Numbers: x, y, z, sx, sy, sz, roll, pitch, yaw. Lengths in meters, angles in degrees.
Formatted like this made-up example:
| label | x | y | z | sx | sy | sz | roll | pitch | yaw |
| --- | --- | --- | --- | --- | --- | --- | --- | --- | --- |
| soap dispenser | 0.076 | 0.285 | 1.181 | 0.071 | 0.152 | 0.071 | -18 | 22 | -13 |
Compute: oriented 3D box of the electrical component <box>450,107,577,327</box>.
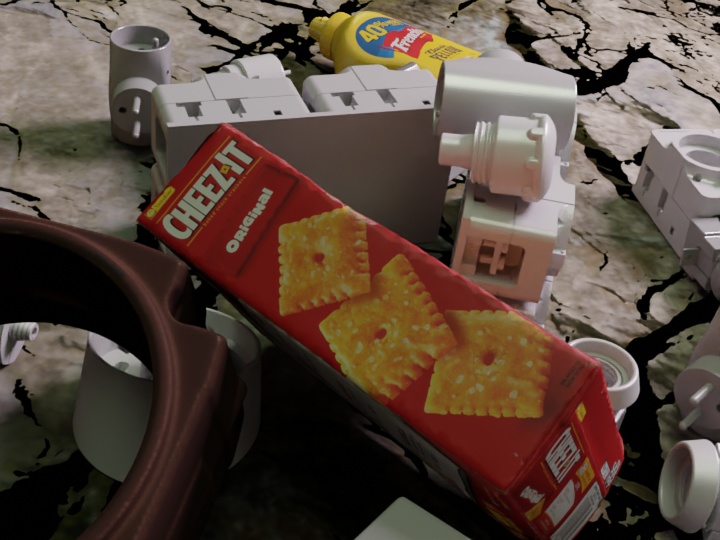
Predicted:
| label | x | y | z | sx | sy | sz | roll | pitch | yaw |
| --- | --- | --- | --- | --- | --- | --- | --- | --- | --- |
| electrical component | 0.094 | -0.035 | 0.678 | 0.060 | 0.105 | 0.186 | 11 | 37 | 4 |

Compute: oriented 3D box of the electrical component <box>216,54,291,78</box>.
| label | x | y | z | sx | sy | sz | roll | pitch | yaw |
| --- | --- | --- | --- | --- | --- | --- | --- | --- | --- |
| electrical component | -0.094 | -0.144 | 0.838 | 0.078 | 0.040 | 0.040 | -16 | 43 | -28 |

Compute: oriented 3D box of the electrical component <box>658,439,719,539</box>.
| label | x | y | z | sx | sy | sz | roll | pitch | yaw |
| --- | --- | --- | --- | --- | --- | --- | --- | --- | --- |
| electrical component | 0.187 | 0.114 | 0.551 | 0.055 | 0.048 | 0.066 | 14 | 37 | -5 |

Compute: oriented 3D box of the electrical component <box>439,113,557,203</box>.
| label | x | y | z | sx | sy | sz | roll | pitch | yaw |
| --- | --- | --- | --- | --- | --- | --- | --- | --- | --- |
| electrical component | 0.075 | -0.063 | 0.586 | 0.062 | 0.048 | 0.048 | 7 | 37 | 9 |

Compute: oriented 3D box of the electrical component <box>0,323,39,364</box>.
| label | x | y | z | sx | sy | sz | roll | pitch | yaw |
| --- | --- | --- | --- | --- | --- | --- | --- | --- | --- |
| electrical component | -0.216 | 0.023 | 0.594 | 0.081 | 0.043 | 0.043 | 16 | 38 | 10 |

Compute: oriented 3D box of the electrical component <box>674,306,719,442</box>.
| label | x | y | z | sx | sy | sz | roll | pitch | yaw |
| --- | --- | --- | --- | --- | --- | --- | --- | --- | --- |
| electrical component | 0.200 | 0.062 | 0.594 | 0.043 | 0.077 | 0.079 | 34 | 45 | 30 |

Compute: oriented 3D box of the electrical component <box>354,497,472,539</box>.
| label | x | y | z | sx | sy | sz | roll | pitch | yaw |
| --- | --- | --- | --- | --- | --- | --- | --- | --- | --- |
| electrical component | 0.001 | 0.161 | 0.402 | 0.056 | 0.108 | 0.109 | 28 | 41 | 28 |

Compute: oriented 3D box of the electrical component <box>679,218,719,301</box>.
| label | x | y | z | sx | sy | sz | roll | pitch | yaw |
| --- | --- | --- | --- | --- | --- | --- | --- | --- | --- |
| electrical component | 0.250 | -0.006 | 0.719 | 0.066 | 0.048 | 0.055 | -3 | 33 | -12 |

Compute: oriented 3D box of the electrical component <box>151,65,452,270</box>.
| label | x | y | z | sx | sy | sz | roll | pitch | yaw |
| --- | --- | --- | --- | --- | --- | --- | --- | --- | --- |
| electrical component | -0.038 | -0.069 | 0.696 | 0.186 | 0.105 | 0.060 | -7 | 40 | -19 |

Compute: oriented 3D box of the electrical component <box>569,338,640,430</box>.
| label | x | y | z | sx | sy | sz | roll | pitch | yaw |
| --- | --- | --- | --- | --- | --- | --- | --- | --- | --- |
| electrical component | 0.124 | 0.071 | 0.586 | 0.048 | 0.055 | 0.066 | 26 | 40 | 22 |

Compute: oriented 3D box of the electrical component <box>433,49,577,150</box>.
| label | x | y | z | sx | sy | sz | roll | pitch | yaw |
| --- | --- | --- | --- | --- | --- | --- | --- | --- | --- |
| electrical component | 0.084 | -0.107 | 0.644 | 0.077 | 0.043 | 0.079 | 6 | 37 | -3 |

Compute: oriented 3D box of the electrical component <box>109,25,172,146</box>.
| label | x | y | z | sx | sy | sz | roll | pitch | yaw |
| --- | --- | --- | --- | --- | --- | --- | --- | --- | --- |
| electrical component | -0.158 | -0.123 | 0.768 | 0.043 | 0.077 | 0.079 | 2 | 37 | -9 |

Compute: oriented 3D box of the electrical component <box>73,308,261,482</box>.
| label | x | y | z | sx | sy | sz | roll | pitch | yaw |
| --- | --- | --- | --- | --- | --- | --- | --- | --- | --- |
| electrical component | -0.100 | 0.061 | 0.570 | 0.099 | 0.064 | 0.099 | 8 | 23 | -4 |

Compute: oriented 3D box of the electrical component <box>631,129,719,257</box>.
| label | x | y | z | sx | sy | sz | roll | pitch | yaw |
| --- | --- | --- | --- | --- | --- | --- | --- | --- | --- |
| electrical component | 0.292 | -0.061 | 0.786 | 0.150 | 0.061 | 0.089 | -2 | 38 | -14 |
